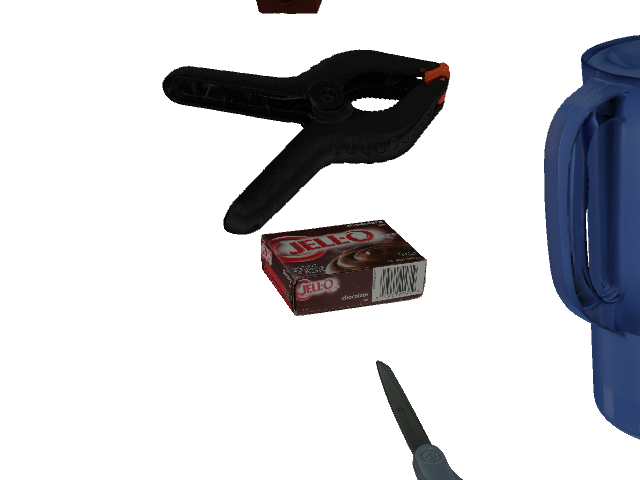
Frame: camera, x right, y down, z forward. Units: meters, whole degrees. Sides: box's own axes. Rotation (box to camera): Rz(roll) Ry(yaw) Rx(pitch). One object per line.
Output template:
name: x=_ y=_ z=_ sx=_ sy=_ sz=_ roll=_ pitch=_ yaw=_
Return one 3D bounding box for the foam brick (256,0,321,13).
foam brick: x=-0.028 y=-0.231 z=0.876 sx=0.053 sy=0.051 sz=0.078 roll=3 pitch=-38 yaw=13

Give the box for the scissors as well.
scissors: x=0.084 y=0.137 z=0.624 sx=0.096 sy=0.016 sz=0.201 roll=4 pitch=32 yaw=-2

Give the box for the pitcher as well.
pitcher: x=0.215 y=0.002 z=0.645 sx=0.149 sy=0.243 sz=0.144 roll=2 pitch=22 yaw=16

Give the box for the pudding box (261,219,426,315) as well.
pudding box: x=0.017 y=0.020 z=0.864 sx=0.113 sy=0.039 sz=0.090 roll=-5 pitch=25 yaw=-19

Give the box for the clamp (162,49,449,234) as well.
clamp: x=0.001 y=-0.064 z=0.627 sx=0.171 sy=0.120 sz=0.039 roll=-11 pitch=-26 yaw=-9
